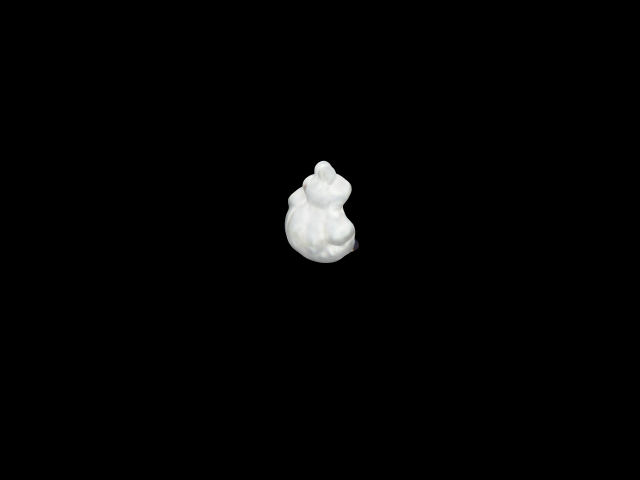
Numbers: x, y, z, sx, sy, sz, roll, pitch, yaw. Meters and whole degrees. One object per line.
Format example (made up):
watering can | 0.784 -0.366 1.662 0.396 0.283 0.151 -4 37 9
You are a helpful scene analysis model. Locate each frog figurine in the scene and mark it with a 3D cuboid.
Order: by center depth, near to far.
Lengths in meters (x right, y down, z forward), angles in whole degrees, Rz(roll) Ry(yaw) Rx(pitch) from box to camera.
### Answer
frog figurine | 0.003 -0.043 0.850 0.123 0.140 0.155 -27 -32 -19
